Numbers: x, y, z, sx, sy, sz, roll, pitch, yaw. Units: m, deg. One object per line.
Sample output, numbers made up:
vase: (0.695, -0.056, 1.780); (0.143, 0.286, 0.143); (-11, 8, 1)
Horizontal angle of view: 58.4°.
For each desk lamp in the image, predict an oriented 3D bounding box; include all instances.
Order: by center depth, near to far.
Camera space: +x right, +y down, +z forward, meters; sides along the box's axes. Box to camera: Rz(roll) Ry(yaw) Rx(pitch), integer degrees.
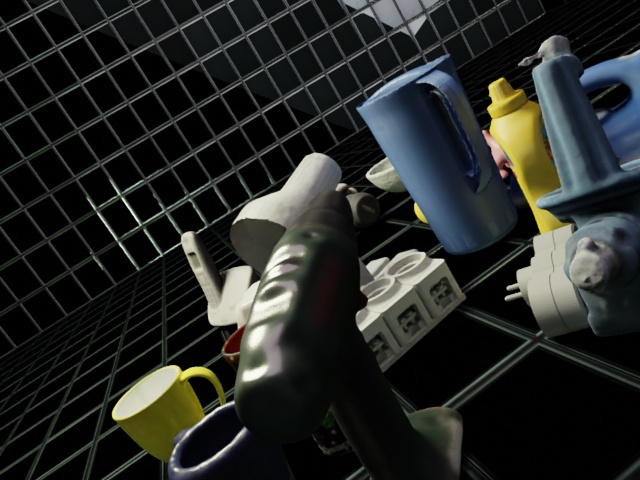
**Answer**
desk lamp: (0.007, 0.003, 0.763); (0.117, 0.214, 0.204); (-18, 18, 45)

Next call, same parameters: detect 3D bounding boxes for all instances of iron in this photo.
iron: (0.337, -0.146, 0.729); (0.257, 0.141, 0.119); (-25, 15, 28)

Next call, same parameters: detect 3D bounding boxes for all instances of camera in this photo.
camera: (0.047, -0.056, 1.149); (0.143, 0.101, 0.136); (-37, 14, -22)

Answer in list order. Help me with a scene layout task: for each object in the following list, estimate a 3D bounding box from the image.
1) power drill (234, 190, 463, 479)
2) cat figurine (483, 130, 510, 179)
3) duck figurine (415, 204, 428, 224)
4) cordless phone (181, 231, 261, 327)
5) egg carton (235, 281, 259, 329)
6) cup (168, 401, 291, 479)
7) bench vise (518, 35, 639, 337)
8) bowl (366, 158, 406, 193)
power drill: (0.025, 0.085, 0.421); (0.075, 0.208, 0.230); (-25, 14, 24)
cat figurine: (0.313, -0.166, 0.914); (0.067, 0.118, 0.127); (-38, 15, -27)
duck figurine: (0.196, -0.083, 0.940); (0.104, 0.086, 0.077); (-29, 13, 9)
cordless phone: (-0.181, 0.063, 1.033); (0.147, 0.185, 0.094); (-16, 20, 49)
egg carton: (-0.061, 0.094, 0.902); (0.150, 0.069, 0.107); (-28, 13, 15)
cup: (-0.072, 0.197, 0.481); (0.117, 0.095, 0.092); (-18, 19, 45)
bench vise: (0.226, -0.051, 0.447); (0.121, 0.220, 0.207); (-26, 14, 22)
bowl: (0.188, -0.151, 1.240); (0.167, 0.075, 0.167); (-30, 13, 8)
